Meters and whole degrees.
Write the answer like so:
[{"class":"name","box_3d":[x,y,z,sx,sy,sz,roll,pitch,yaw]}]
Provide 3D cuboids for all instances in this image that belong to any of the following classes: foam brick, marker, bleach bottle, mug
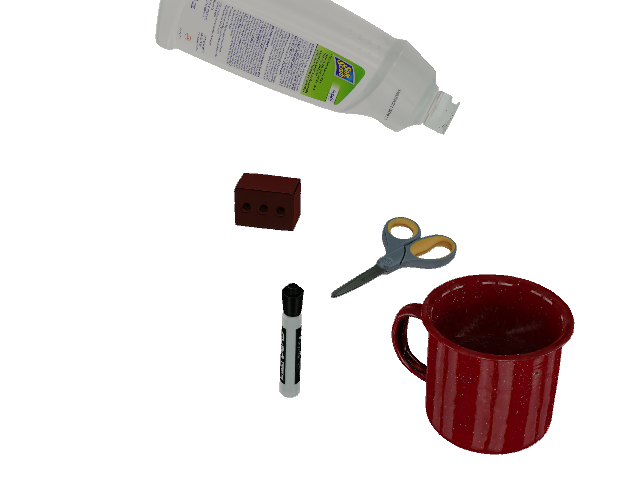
[{"class":"foam brick","box_3d":[-0.066,-0.049,1.348,0.078,0.053,0.051,6,28,9]},{"class":"marker","box_3d":[-0.026,0.088,0.943,0.020,0.121,0.020,2,35,-2]},{"class":"bleach bottle","box_3d":[-0.008,-0.151,0.868,0.251,0.068,0.103,27,-34,3]},{"class":"mug","box_3d":[0.098,0.077,0.678,0.117,0.081,0.093,16,34,25]}]

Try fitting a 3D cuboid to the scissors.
[{"class":"scissors","box_3d":[0.067,0.015,1.200,0.201,0.016,0.096,-12,42,-35]}]
